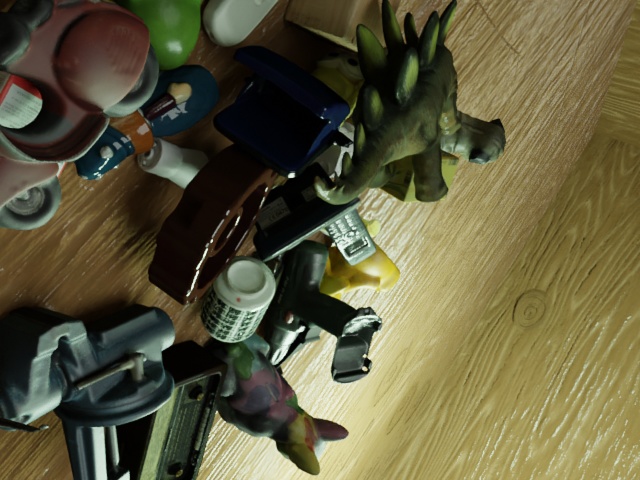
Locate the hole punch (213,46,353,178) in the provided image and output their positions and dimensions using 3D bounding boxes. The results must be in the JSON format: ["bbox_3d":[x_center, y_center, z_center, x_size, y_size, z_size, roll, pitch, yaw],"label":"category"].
[{"bbox_3d":[-0.031,-0.143,0.547,0.116,0.142,0.092,-51,171,-46],"label":"hole punch"}]

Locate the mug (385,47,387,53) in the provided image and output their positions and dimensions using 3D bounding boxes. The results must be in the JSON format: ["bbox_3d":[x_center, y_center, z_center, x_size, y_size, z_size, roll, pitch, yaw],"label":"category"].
[{"bbox_3d":[0.083,-0.219,0.772,0.107,0.081,0.109,-24,127,-36],"label":"mug"}]

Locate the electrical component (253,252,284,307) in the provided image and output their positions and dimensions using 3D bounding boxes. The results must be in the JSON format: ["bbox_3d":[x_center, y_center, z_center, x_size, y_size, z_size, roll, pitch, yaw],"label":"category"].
[{"bbox_3d":[-0.085,0.061,0.786,0.078,0.045,0.102,-71,179,-65],"label":"electrical component"}]

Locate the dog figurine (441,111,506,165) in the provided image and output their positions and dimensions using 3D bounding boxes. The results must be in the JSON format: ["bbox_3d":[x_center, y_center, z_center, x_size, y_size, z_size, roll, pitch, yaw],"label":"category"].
[{"bbox_3d":[0.191,-0.163,0.886,0.172,0.191,0.121,-47,150,-23],"label":"dog figurine"}]

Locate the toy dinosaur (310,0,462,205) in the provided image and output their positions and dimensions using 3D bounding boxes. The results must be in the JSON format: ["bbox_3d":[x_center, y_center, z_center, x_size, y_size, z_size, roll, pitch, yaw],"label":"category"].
[{"bbox_3d":[0.087,-0.144,0.584,0.471,0.105,0.198,-65,151,-45],"label":"toy dinosaur"}]

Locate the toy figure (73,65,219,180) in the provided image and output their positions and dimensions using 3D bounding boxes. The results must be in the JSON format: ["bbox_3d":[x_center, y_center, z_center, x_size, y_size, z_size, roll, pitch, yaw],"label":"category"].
[{"bbox_3d":[-0.159,-0.107,0.482,0.154,0.058,0.064,-43,163,-34],"label":"toy figure"}]

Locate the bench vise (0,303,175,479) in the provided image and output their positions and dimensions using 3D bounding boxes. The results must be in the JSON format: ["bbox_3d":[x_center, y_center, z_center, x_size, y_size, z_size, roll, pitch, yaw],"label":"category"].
[{"bbox_3d":[-0.231,0.176,0.537,0.223,0.129,0.240,-39,131,-66],"label":"bench vise"}]

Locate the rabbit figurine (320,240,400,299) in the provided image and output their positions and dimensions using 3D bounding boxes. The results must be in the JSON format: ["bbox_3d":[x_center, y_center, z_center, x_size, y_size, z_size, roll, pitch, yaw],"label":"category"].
[{"bbox_3d":[0.038,0.067,0.922,0.173,0.122,0.162,-41,165,7],"label":"rabbit figurine"}]

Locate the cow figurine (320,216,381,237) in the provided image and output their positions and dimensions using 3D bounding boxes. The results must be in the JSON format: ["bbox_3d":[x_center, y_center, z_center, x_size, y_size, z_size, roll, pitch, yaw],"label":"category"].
[{"bbox_3d":[0.010,-0.047,0.809,0.068,0.098,0.167,-55,133,-5],"label":"cow figurine"}]

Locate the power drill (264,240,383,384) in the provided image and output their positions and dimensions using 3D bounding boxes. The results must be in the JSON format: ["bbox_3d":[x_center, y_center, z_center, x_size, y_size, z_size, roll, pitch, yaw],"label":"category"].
[{"bbox_3d":[-0.007,0.129,0.809,0.086,0.208,0.231,4,108,-34],"label":"power drill"}]

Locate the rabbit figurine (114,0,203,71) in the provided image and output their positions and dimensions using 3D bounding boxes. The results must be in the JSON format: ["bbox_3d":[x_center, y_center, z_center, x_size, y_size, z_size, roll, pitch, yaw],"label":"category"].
[{"bbox_3d":[-0.104,-0.214,0.422,0.170,0.121,0.159,-51,151,13],"label":"rabbit figurine"}]

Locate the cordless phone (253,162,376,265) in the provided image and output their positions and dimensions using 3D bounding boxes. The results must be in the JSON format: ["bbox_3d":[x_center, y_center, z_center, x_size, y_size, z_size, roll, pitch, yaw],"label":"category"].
[{"bbox_3d":[-0.002,-0.001,0.727,0.147,0.089,0.184,-32,144,3],"label":"cordless phone"}]

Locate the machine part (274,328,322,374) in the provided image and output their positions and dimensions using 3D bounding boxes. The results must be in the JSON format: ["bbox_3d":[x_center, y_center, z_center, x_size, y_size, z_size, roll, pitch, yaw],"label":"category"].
[{"bbox_3d":[-0.041,0.183,0.930,0.139,0.039,0.084,-45,170,10],"label":"machine part"}]

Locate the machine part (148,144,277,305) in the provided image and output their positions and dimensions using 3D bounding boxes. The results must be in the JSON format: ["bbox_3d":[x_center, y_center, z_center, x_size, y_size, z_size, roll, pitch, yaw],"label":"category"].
[{"bbox_3d":[-0.114,-0.018,0.573,0.179,0.056,0.179,-58,180,-1],"label":"machine part"}]

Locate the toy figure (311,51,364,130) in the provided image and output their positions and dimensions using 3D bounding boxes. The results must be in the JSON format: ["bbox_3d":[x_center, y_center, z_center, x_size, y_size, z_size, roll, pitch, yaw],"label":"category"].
[{"bbox_3d":[-0.004,-0.161,0.670,0.180,0.082,0.089,-58,-172,-23],"label":"toy figure"}]

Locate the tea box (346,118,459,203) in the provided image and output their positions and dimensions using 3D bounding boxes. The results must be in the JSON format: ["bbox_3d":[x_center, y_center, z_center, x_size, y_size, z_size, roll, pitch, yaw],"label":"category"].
[{"bbox_3d":[0.101,-0.118,0.777,0.098,0.170,0.068,-7,123,-39],"label":"tea box"}]

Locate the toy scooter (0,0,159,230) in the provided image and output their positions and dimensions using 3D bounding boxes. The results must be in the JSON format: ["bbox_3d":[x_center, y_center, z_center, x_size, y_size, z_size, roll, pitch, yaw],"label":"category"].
[{"bbox_3d":[-0.192,-0.103,0.350,0.184,0.075,0.135,-59,152,-13],"label":"toy scooter"}]

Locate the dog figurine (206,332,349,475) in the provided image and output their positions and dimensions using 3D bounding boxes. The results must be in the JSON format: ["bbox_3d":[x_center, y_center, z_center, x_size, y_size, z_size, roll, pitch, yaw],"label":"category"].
[{"bbox_3d":[-0.067,0.243,0.794,0.108,0.219,0.191,-42,148,-39],"label":"dog figurine"}]

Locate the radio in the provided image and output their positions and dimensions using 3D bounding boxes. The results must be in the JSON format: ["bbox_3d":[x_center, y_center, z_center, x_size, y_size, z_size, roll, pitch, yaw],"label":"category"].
[{"bbox_3d":[-0.209,0.253,0.715,0.131,0.073,0.229,-11,125,-56],"label":"radio"}]
